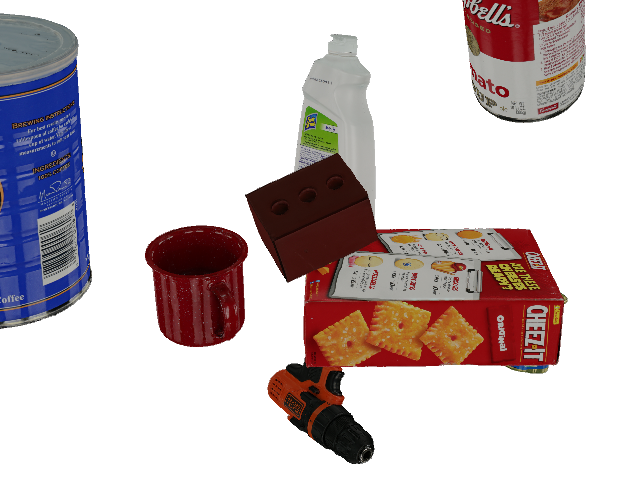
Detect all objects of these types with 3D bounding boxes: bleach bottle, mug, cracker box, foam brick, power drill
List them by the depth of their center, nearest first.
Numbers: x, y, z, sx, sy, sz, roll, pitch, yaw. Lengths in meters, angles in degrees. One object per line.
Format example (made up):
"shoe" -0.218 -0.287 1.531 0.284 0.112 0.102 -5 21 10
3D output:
"foam brick" -0.005 -0.017 0.775 0.078 0.051 0.053 -25 49 -9
"cracker box" 0.093 0.049 0.953 0.213 0.072 0.164 0 22 1
"mug" -0.105 0.049 0.972 0.093 0.081 0.117 -18 35 -28
"bleach bottle" 0.020 -0.092 1.146 0.103 0.251 0.067 18 20 38
"power drill" 0.023 0.146 1.250 0.057 0.188 0.185 14 12 -42

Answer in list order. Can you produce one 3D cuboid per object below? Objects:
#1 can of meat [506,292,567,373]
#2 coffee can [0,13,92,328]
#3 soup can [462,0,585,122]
"can of meat" 0.211 0.085 1.141 0.057 0.084 0.102 2 18 -24
"coffee can" -0.177 -0.039 0.569 0.103 0.140 0.103 2 28 -1
"soup can" 0.116 -0.125 0.604 0.068 0.068 0.102 0 -37 14
